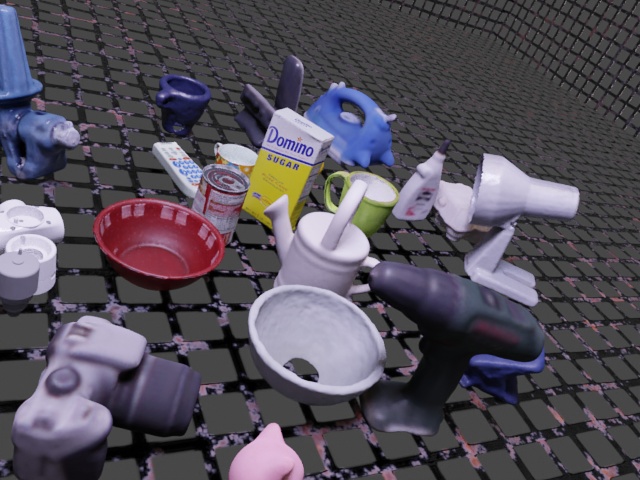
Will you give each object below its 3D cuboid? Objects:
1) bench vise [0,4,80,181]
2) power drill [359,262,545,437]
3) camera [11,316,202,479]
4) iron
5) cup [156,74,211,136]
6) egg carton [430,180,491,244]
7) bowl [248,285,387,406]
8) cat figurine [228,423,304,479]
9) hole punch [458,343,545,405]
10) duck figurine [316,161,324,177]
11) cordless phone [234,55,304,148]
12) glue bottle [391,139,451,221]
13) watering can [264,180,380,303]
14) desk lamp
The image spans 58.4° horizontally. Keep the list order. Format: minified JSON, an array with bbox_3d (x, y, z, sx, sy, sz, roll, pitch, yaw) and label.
[{"bbox_3d":[-0.402,-0.207,0.769,0.207,0.219,0.121,21,32,-5],"label":"bench vise"},{"bbox_3d":[0.125,0.125,0.639,0.230,0.208,0.075,11,34,-20],"label":"power drill"},{"bbox_3d":[-0.182,0.140,0.517,0.137,0.101,0.143,17,33,-11],"label":"camera"},{"bbox_3d":[0.060,-0.260,1.224,0.119,0.141,0.257,-10,46,-42],"label":"iron"},{"bbox_3d":[-0.255,-0.231,1.018,0.091,0.095,0.118,31,33,11],"label":"cup"},{"bbox_3d":[0.272,-0.058,1.135,0.107,0.069,0.150,5,37,-28],"label":"egg carton"},{"bbox_3d":[-0.012,0.133,0.665,0.168,0.074,0.167,17,33,-11],"label":"bowl"},{"bbox_3d":[-0.058,0.219,0.468,0.067,0.117,0.128,31,33,11],"label":"cat figurine"},{"bbox_3d":[0.244,0.154,0.786,0.101,0.091,0.109,24,32,0],"label":"hole punch"},{"bbox_3d":[-0.035,-0.172,1.085,0.104,0.086,0.078,28,32,7],"label":"duck figurine"},{"bbox_3d":[-0.087,-0.285,1.122,0.094,0.185,0.147,-10,45,-41],"label":"cordless phone"},{"bbox_3d":[0.198,-0.112,1.068,0.078,0.173,0.037,-3,41,-36],"label":"glue bottle"},{"bbox_3d":[0.006,0.004,0.752,0.173,0.194,0.101,16,33,-12],"label":"watering can"},{"bbox_3d":[0.328,-0.024,0.986,0.203,0.213,0.118,24,32,1],"label":"desk lamp"}]
